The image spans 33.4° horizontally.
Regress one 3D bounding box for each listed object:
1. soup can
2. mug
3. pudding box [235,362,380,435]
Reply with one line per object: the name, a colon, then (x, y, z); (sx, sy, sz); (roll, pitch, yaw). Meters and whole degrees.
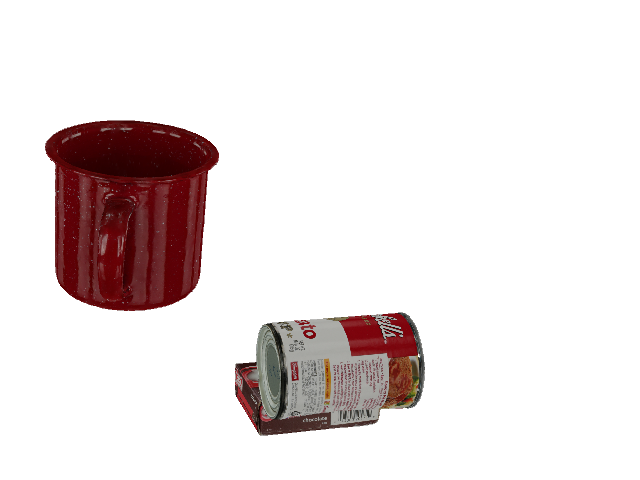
soup can: (0.012, 0.087, 0.741); (0.102, 0.068, 0.069); (-3, 1, -18)
mug: (-0.105, -0.009, 0.583); (0.093, 0.081, 0.117); (4, 24, -6)
pudding box: (-0.013, 0.136, 0.955); (0.113, 0.039, 0.090); (-1, 15, -18)
